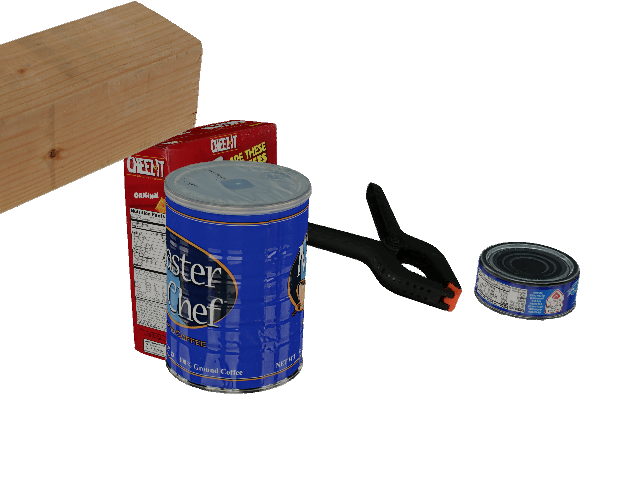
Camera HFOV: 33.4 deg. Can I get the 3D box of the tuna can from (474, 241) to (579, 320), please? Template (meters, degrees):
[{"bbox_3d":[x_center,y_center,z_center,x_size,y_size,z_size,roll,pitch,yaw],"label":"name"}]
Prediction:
[{"bbox_3d":[0.174,0.033,0.900,0.086,0.034,0.086,2,24,-1],"label":"tuna can"}]

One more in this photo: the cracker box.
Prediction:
[{"bbox_3d":[-0.116,-0.004,1.073,0.072,0.214,0.163,9,18,35],"label":"cracker box"}]

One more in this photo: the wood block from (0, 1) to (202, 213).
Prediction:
[{"bbox_3d":[-0.203,-0.114,0.872,0.090,0.091,0.205,34,44,26],"label":"wood block"}]

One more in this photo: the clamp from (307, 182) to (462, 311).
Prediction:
[{"bbox_3d":[0.071,0.014,1.241,0.164,0.036,0.210,-20,50,-38],"label":"clamp"}]

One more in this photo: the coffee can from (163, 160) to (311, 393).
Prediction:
[{"bbox_3d":[-0.061,0.024,0.766,0.103,0.140,0.103,2,21,-1],"label":"coffee can"}]
